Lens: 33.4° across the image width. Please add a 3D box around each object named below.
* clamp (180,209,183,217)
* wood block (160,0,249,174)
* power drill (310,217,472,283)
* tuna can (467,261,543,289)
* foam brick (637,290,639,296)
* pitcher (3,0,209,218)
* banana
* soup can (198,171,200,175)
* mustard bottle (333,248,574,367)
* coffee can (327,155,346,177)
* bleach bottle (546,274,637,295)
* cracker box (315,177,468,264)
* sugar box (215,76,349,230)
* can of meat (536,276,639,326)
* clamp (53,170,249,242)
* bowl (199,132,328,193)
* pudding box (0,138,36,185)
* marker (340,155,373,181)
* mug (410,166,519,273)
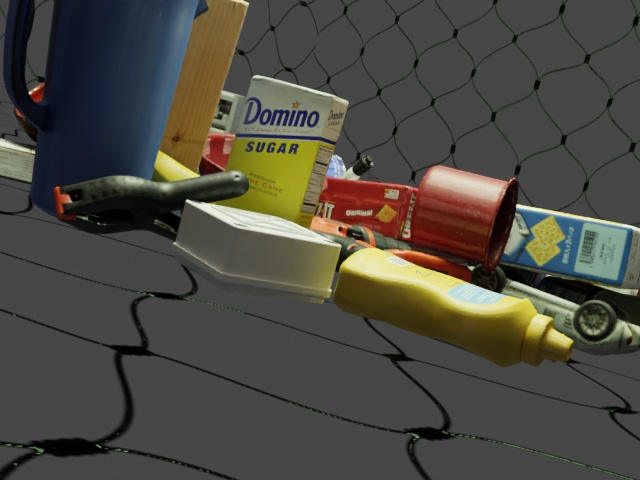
[{"bbox_3d":[-0.100,-0.037,1.285,0.164,0.036,0.209,17,10,10],"label":"clamp"},{"bbox_3d":[-0.161,-0.171,1.131,0.090,0.206,0.090,7,21,-37],"label":"wood block"},{"bbox_3d":[0.064,0.025,1.070,0.184,0.057,0.188,11,6,-35],"label":"power drill"},{"bbox_3d":[0.218,0.028,1.248,0.086,0.086,0.033,18,6,25],"label":"tuna can"},{"bbox_3d":[0.376,0.084,1.167,0.053,0.078,0.051,13,5,-16],"label":"foam brick"},{"bbox_3d":[-0.208,-0.141,1.000,0.149,0.243,0.145,15,12,5],"label":"pitcher"},{"bbox_3d":[-0.095,-0.049,1.090,0.197,0.069,0.037,22,-21,-18],"label":"banana"},{"bbox_3d":[-0.211,-0.098,1.409,0.102,0.068,0.068,14,7,-11],"label":"soup can"},{"bbox_3d":[0.113,0.060,0.874,0.192,0.058,0.096,18,8,25],"label":"mustard bottle"},{"bbox_3d":[-0.048,-0.086,1.521,0.140,0.103,0.103,12,8,-27],"label":"coffee can"},{"bbox_3d":[0.348,0.066,1.334,0.103,0.068,0.250,17,5,20],"label":"bleach bottle"},{"bbox_3d":[0.089,-0.023,1.315,0.164,0.072,0.213,9,-3,37],"label":"cracker box"},{"bbox_3d":[-0.043,-0.063,1.027,0.093,0.176,0.048,18,8,25],"label":"sugar box"},{"bbox_3d":[0.289,0.075,1.143,0.101,0.057,0.084,11,6,-36],"label":"can of meat"},{"bbox_3d":[-0.160,-0.026,0.969,0.171,0.120,0.039,-1,58,-26],"label":"clamp"},{"bbox_3d":[-0.075,-0.066,1.220,0.162,0.055,0.162,18,20,-7],"label":"bowl"},{"bbox_3d":[-0.334,-0.086,1.176,0.113,0.039,0.090,11,7,-17],"label":"pudding box"},{"bbox_3d":[0.027,-0.070,1.377,0.020,0.121,0.020,27,42,-27],"label":"marker"},{"bbox_3d":[0.142,-0.029,1.031,0.082,0.093,0.117,16,30,20],"label":"mug"}]
